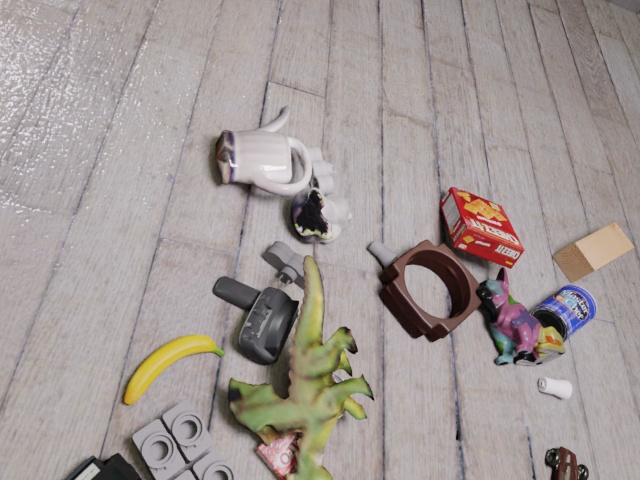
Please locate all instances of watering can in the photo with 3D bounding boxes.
[{"bbox_3d":[-0.141,-0.226,1.246,0.224,0.101,0.356,1,44,-16],"label":"watering can"}]

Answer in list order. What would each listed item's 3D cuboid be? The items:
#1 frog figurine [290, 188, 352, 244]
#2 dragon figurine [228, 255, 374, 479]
[{"bbox_3d":[0.004,-0.061,1.213,0.121,0.138,0.161,-37,-4,21],"label":"frog figurine"},{"bbox_3d":[-0.048,0.254,0.926,0.244,0.414,0.120,-19,-12,-12],"label":"dragon figurine"}]
